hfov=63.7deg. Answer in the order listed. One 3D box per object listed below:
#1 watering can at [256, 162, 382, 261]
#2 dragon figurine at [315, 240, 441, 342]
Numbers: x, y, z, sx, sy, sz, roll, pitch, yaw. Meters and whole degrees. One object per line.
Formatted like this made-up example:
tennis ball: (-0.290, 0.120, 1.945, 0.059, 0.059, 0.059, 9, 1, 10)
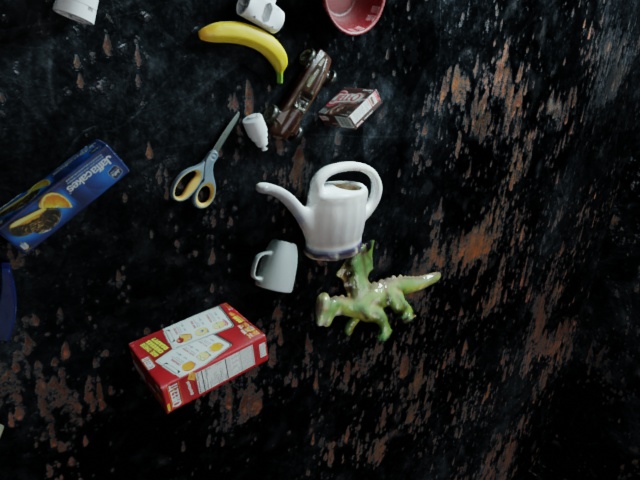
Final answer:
watering can: (0.003, -0.056, 1.122, 0.350, 0.105, 0.221, -13, 117, -37)
dragon figurine: (0.146, 0.112, 1.328, 0.415, 0.123, 0.238, -35, 120, -26)
